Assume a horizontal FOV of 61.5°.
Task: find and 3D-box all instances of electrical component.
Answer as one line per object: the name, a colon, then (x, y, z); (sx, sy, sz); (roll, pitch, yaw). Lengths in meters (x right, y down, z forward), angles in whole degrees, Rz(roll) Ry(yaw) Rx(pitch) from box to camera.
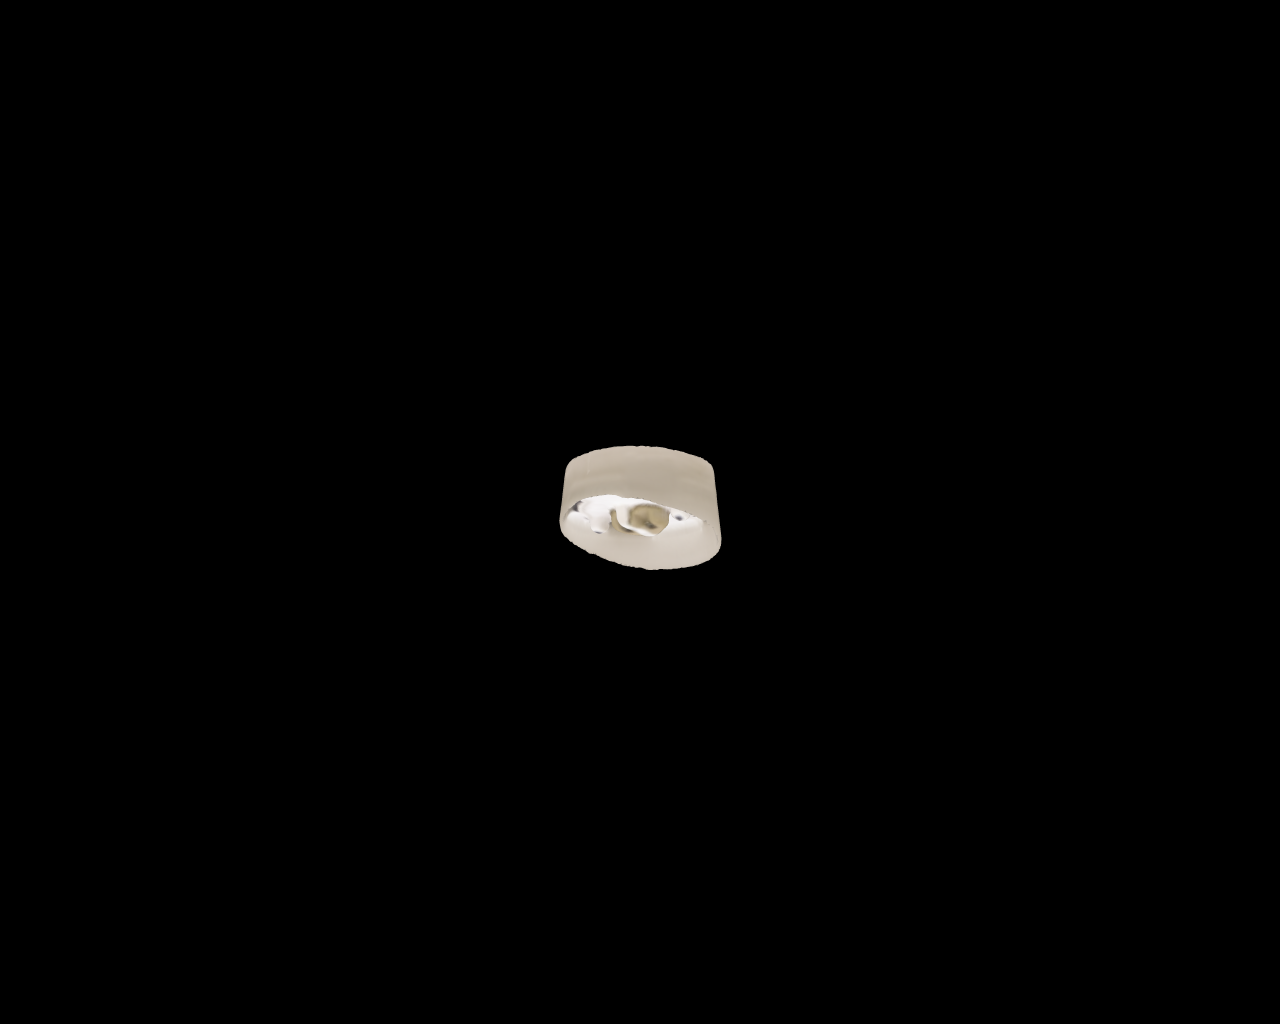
electrical component: (0.001, -0.003, 0.650); (0.099, 0.064, 0.099); (0, -15, 0)
